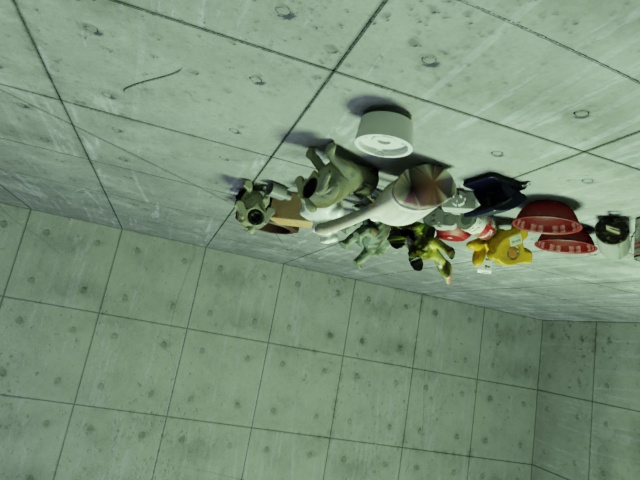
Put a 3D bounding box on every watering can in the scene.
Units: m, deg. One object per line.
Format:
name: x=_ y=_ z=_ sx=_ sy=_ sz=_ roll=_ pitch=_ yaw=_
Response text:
watering can: x=0.169 y=-0.083 z=1.200 sx=0.349 sy=0.105 sz=0.221 roll=-17 pitch=170 yaw=-18

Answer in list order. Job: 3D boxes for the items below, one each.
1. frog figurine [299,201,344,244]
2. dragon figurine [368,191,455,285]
frog figurine: x=0.004 y=-0.074 z=1.462 sx=0.137 sy=0.161 sz=0.121 roll=5 pitch=165 yaw=23
dragon figurine: x=0.259 y=-0.023 z=1.507 sx=0.409 sy=0.122 sz=0.244 roll=48 pitch=-173 yaw=-4
